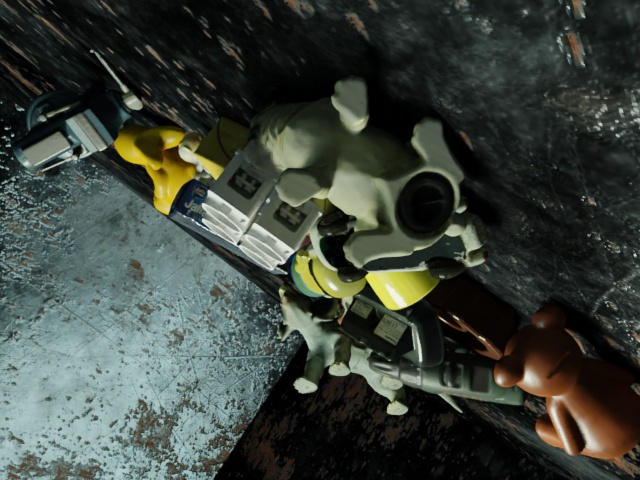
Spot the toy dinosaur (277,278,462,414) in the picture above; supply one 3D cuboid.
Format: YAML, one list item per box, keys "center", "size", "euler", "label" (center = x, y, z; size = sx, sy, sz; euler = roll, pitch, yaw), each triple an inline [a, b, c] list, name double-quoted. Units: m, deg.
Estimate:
- center: [0.075, 0.203, 1.006]
  size: [0.405, 0.192, 0.131]
  euler: [24, 128, -20]
  label: "toy dinosaur"

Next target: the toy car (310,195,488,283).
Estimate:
- center: [0.072, -0.002, 0.538]
  size: [0.202, 0.056, 0.073]
  euler: [-7, 116, 43]
  label: "toy car"

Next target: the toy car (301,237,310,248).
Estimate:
- center: [-0.002, -0.003, 0.864]
  size: [0.089, 0.053, 0.202]
  euler: [53, 158, -22]
  label: "toy car"

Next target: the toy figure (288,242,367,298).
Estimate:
- center: [0.010, 0.040, 0.736]
  size: [0.089, 0.082, 0.180]
  euler: [49, 158, -1]
  label: "toy figure"

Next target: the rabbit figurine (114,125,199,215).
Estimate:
- center: [-0.283, -0.137, 0.939]
  size: [0.173, 0.122, 0.162]
  euler: [37, 163, -12]
  label: "rabbit figurine"

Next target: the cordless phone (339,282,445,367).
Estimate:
- center: [0.133, 0.127, 0.737]
  size: [0.184, 0.088, 0.147]
  euler: [29, 176, -38]
  label: "cordless phone"

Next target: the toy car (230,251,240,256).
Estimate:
- center: [-0.107, -0.029, 0.976]
  size: [0.103, 0.109, 0.161]
  euler: [13, 157, -3]
  label: "toy car"

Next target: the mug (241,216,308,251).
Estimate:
- center: [-0.053, -0.028, 0.771]
  size: [0.080, 0.107, 0.110]
  euler: [41, 163, -35]
  label: "mug"

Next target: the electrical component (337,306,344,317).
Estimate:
- center: [0.107, 0.176, 1.144]
  size: [0.134, 0.115, 0.058]
  euler: [33, 164, 7]
  label: "electrical component"

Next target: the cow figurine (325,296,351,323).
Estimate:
- center: [0.080, 0.091, 0.908]
  size: [0.195, 0.085, 0.127]
  euler: [23, 129, -6]
  label: "cow figurine"

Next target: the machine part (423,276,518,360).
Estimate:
- center: [0.183, 0.094, 0.742]
  size: [0.179, 0.056, 0.179]
  euler: [34, 169, 7]
  label: "machine part"

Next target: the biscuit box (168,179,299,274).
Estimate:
- center: [-0.131, -0.017, 0.831]
  size: [0.202, 0.059, 0.063]
  euler: [31, 164, -22]
  label: "biscuit box"

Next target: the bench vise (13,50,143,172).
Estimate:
- center: [-0.392, -0.212, 0.892]
  size: [0.128, 0.224, 0.241]
  euler: [47, -166, -31]
  label: "bench vise"

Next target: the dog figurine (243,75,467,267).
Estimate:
- center: [0.025, -0.064, 0.478]
  size: [0.172, 0.121, 0.191]
  euler: [42, -179, -20]
  label: "dog figurine"

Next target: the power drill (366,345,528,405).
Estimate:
- center: [0.214, 0.201, 0.846]
  size: [0.232, 0.086, 0.207]
  euler: [3, 166, 31]
  label: "power drill"

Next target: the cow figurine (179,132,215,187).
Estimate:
- center: [-0.132, -0.097, 0.805]
  size: [0.098, 0.068, 0.167]
  euler: [12, 159, 48]
  label: "cow figurine"

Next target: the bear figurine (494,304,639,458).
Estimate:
- center: [0.272, 0.163, 0.621]
  size: [0.196, 0.120, 0.132]
  euler: [38, 172, -9]
  label: "bear figurine"

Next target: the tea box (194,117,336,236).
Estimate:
- center: [-0.067, -0.081, 0.690]
  size: [0.170, 0.068, 0.098]
  euler: [29, 167, 29]
  label: "tea box"
